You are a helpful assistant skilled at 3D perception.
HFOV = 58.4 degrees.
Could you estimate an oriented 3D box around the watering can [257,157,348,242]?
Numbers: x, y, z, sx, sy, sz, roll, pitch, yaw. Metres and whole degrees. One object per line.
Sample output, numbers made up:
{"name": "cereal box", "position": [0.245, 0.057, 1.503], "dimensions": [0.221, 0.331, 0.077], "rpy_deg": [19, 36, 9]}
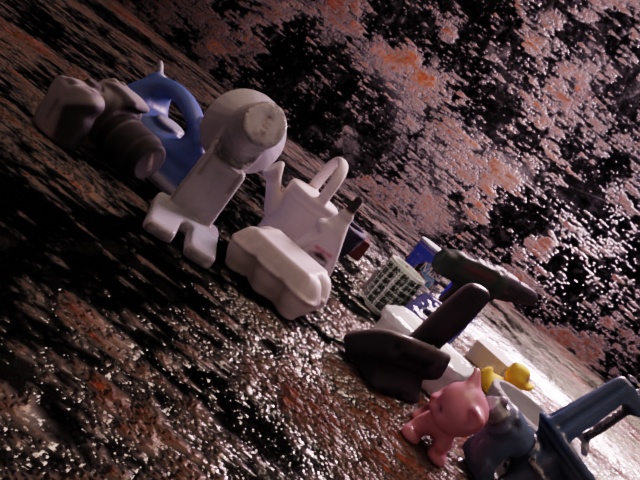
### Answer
{"name": "watering can", "position": [-0.024, -0.067, 0.993], "dimensions": [0.174, 0.194, 0.100], "rpy_deg": [28, 15, -40]}

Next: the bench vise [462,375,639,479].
{"name": "bench vise", "position": [0.299, 0.240, 0.694], "dimensions": [0.208, 0.219, 0.121], "rpy_deg": [31, 13, -32]}

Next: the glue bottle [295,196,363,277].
{"name": "glue bottle", "position": [0.008, 0.003, 0.864], "dimensions": [0.078, 0.173, 0.037], "rpy_deg": [32, 12, -26]}

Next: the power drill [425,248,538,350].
{"name": "power drill", "position": [0.303, 0.130, 1.180], "dimensions": [0.230, 0.208, 0.075], "rpy_deg": [35, 11, -12]}

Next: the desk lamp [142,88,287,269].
{"name": "desk lamp", "position": [-0.123, -0.098, 0.761], "dimensions": [0.118, 0.213, 0.203], "rpy_deg": [34, 12, -19]}

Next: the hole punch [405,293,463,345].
{"name": "hole punch", "position": [0.195, 0.158, 1.035], "dimensions": [0.108, 0.091, 0.101], "rpy_deg": [41, 12, 17]}

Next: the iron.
{"name": "iron", "position": [-0.235, -0.175, 0.908], "dimensions": [0.257, 0.141, 0.119], "rpy_deg": [44, 13, 28]}

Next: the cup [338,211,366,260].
{"name": "cup", "position": [0.033, -0.002, 1.164], "dimensions": [0.092, 0.095, 0.118], "rpy_deg": [37, 11, -2]}

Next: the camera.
{"name": "camera", "position": [-0.282, -0.156, 0.786], "dimensions": [0.136, 0.100, 0.143], "rpy_deg": [41, 11, 15]}

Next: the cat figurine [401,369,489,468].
{"name": "cat figurine", "position": [0.160, 0.202, 0.681], "dimensions": [0.067, 0.117, 0.128], "rpy_deg": [40, 11, 13]}

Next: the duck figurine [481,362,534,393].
{"name": "duck figurine", "position": [0.367, 0.274, 1.116], "dimensions": [0.104, 0.086, 0.077], "rpy_deg": [37, 11, -2]}

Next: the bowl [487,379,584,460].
{"name": "bowl", "position": [0.313, 0.297, 0.883], "dimensions": [0.168, 0.074, 0.167], "rpy_deg": [36, 11, -8]}

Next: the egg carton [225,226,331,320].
{"name": "egg carton", "position": [-0.054, 0.042, 0.783], "dimensions": [0.150, 0.069, 0.107], "rpy_deg": [40, 11, 11]}

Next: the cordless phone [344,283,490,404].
{"name": "cordless phone", "position": [0.135, 0.117, 0.770], "dimensions": [0.148, 0.185, 0.094], "rpy_deg": [27, 15, -44]}
